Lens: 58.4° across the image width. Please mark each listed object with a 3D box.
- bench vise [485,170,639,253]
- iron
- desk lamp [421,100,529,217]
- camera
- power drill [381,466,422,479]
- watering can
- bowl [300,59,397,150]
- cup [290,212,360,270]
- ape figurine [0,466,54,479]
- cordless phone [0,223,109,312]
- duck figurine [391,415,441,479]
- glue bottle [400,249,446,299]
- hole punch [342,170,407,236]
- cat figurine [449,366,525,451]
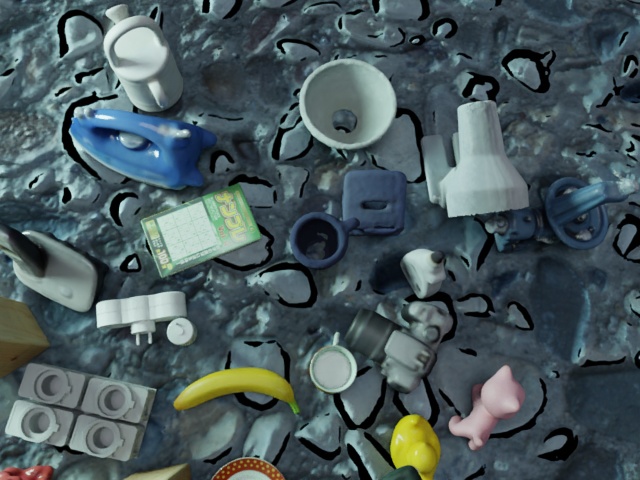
[{"bbox_3d":[0.376,-0.032,0.890,0.207,0.220,0.121,-25,78,-8],"label":"bench vise"},{"bbox_3d":[-0.309,-0.173,0.935,0.258,0.141,0.119,13,76,1],"label":"iron"},{"bbox_3d":[0.237,-0.114,0.908,0.118,0.213,0.203,-8,76,-4],"label":"desk lamp"},{"bbox_3d":[0.118,0.149,0.894,0.136,0.101,0.143,30,77,5],"label":"camera"},{"bbox_3d":[0.149,0.415,0.774,0.076,0.208,0.229,-27,78,-9],"label":"power drill"},{"bbox_3d":[-0.299,-0.304,0.941,0.172,0.194,0.101,40,78,7],"label":"watering can"},{"bbox_3d":[0.047,-0.224,0.998,0.167,0.075,0.167,1,76,-2],"label":"bowl"},{"bbox_3d":[0.009,0.003,0.929,0.118,0.095,0.091,-28,79,-9],"label":"cup"},{"bbox_3d":[-0.437,0.358,0.821,0.077,0.092,0.076,31,77,6],"label":"ape figurine"},{"bbox_3d":[-0.410,0.035,0.856,0.147,0.185,0.094,24,76,4],"label":"cordless phone"},{"bbox_3d":[0.149,0.318,0.861,0.077,0.086,0.104,-3,76,-3],"label":"duck figurine"},{"bbox_3d":[0.167,0.042,0.886,0.037,0.173,0.078,-25,78,-8],"label":"glue bottle"},{"bbox_3d":[0.091,-0.060,0.951,0.108,0.091,0.101,0,76,-2],"label":"hole punch"},{"bbox_3d":[0.261,0.257,0.865,0.067,0.118,0.128,34,77,6],"label":"cat figurine"}]
